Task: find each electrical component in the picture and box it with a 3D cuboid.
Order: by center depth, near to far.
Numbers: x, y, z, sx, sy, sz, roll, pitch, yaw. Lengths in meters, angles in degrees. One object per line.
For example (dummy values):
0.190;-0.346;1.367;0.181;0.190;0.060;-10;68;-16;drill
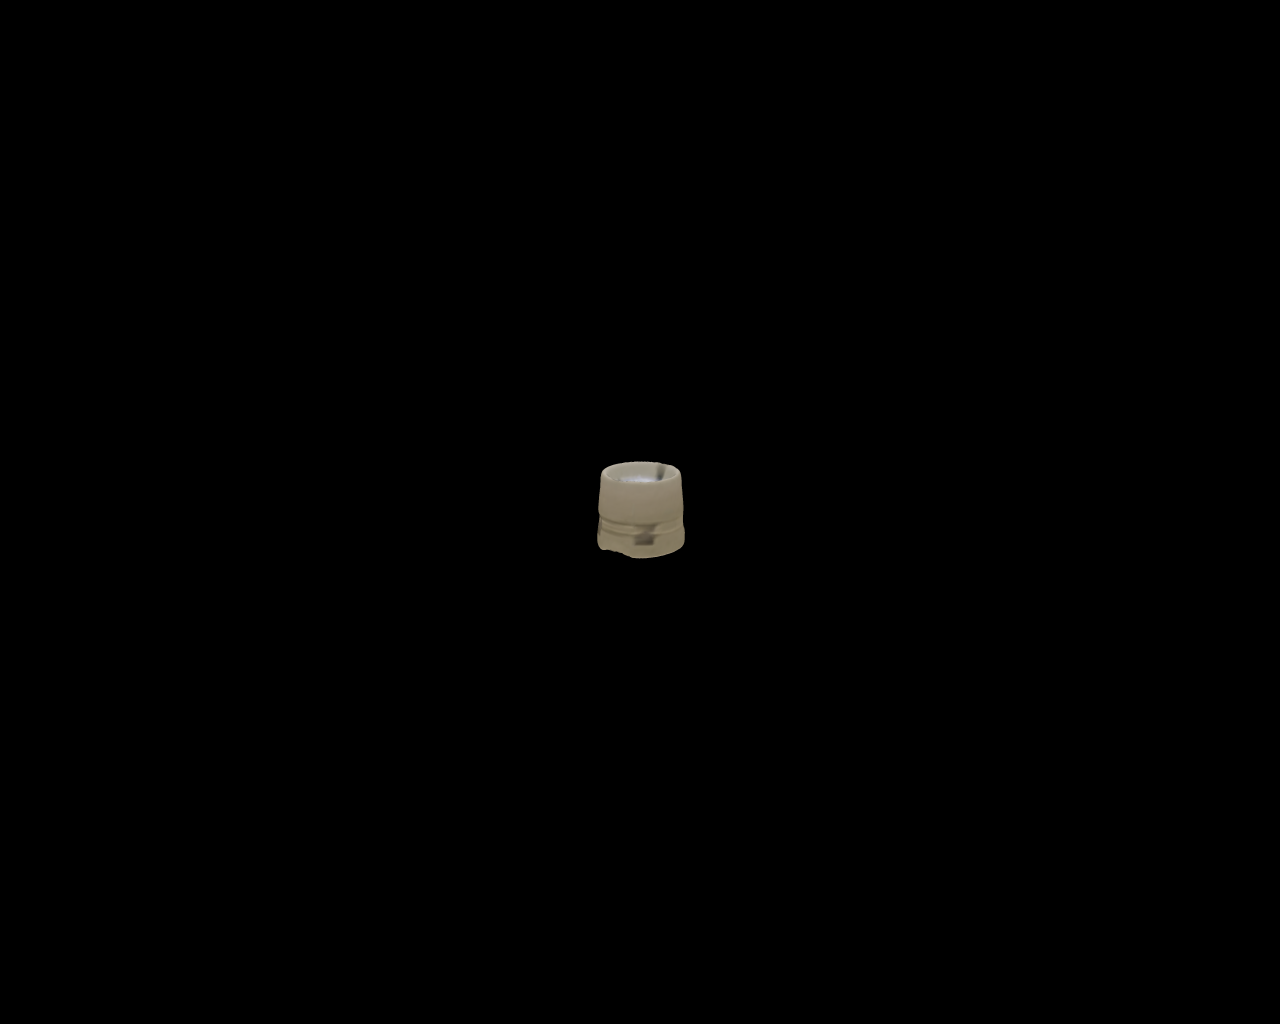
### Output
0.001;-0.003;0.650;0.055;0.047;0.055;0;18;0;electrical component
